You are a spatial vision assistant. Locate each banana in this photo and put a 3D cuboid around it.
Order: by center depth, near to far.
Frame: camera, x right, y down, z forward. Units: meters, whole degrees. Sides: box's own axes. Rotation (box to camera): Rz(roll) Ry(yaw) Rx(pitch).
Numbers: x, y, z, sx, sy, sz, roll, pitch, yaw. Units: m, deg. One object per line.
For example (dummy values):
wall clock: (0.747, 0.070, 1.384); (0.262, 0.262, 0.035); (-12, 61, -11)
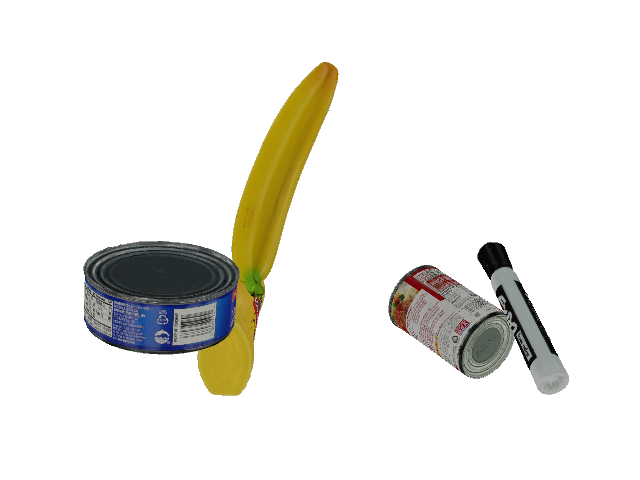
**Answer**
banana: (-0.031, -0.044, 0.830); (0.037, 0.197, 0.070); (27, -19, -32)

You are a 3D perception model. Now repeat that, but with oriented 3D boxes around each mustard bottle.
mustard bottle: (-0.094, 0.080, 1.173); (0.058, 0.096, 0.191); (1, 27, 2)

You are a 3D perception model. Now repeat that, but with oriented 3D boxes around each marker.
marker: (0.121, 0.043, 0.650); (0.020, 0.020, 0.121); (0, 40, -14)

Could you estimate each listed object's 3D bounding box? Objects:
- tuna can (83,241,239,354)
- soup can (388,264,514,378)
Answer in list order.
tuna can: (-0.089, 0.031, 0.596); (0.086, 0.034, 0.086); (5, 20, -2)
soup can: (0.121, 0.074, 0.983); (0.068, 0.068, 0.102); (0, 24, -39)
